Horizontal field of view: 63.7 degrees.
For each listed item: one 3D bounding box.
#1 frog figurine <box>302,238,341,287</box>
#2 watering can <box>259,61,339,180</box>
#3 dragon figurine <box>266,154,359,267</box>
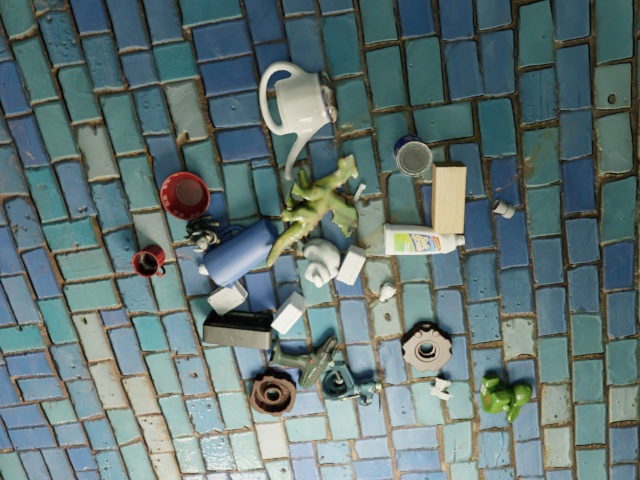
[{"bbox_3d":[0.002,0.069,1.638,0.122,0.162,0.136,-31,104,12],"label":"frog figurine"},{"bbox_3d":[-0.053,-0.363,1.534,0.224,0.105,0.343,-12,106,7],"label":"watering can"},{"bbox_3d":[0.005,-0.080,1.594,0.242,0.122,0.409,19,93,-7],"label":"dragon figurine"}]
